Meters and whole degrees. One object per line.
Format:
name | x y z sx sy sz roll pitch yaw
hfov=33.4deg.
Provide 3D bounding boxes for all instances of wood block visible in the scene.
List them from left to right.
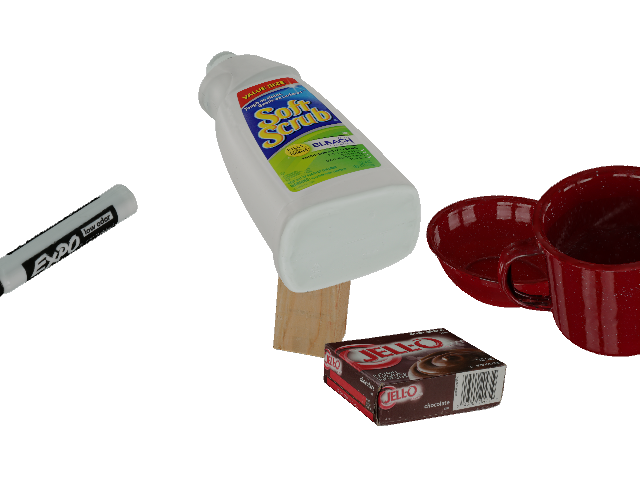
wood block | -0.007 0.047 1.481 0.090 0.206 0.090 9 22 9

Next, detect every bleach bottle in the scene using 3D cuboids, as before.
bleach bottle | -0.031 -0.067 0.747 0.102 0.068 0.251 -16 39 -20

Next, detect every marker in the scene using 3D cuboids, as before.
marker | -0.146 0.005 0.562 0.020 0.020 0.120 0 29 45

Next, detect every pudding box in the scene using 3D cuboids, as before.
pudding box | 0.071 0.102 0.818 0.113 0.039 0.090 -3 16 -26

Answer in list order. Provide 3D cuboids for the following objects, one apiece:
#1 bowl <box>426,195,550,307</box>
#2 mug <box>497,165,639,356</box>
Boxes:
bowl | 0.183 0.018 1.049 0.162 0.055 0.162 0 33 0
mug | 0.166 0.017 0.642 0.117 0.081 0.093 -10 40 8
